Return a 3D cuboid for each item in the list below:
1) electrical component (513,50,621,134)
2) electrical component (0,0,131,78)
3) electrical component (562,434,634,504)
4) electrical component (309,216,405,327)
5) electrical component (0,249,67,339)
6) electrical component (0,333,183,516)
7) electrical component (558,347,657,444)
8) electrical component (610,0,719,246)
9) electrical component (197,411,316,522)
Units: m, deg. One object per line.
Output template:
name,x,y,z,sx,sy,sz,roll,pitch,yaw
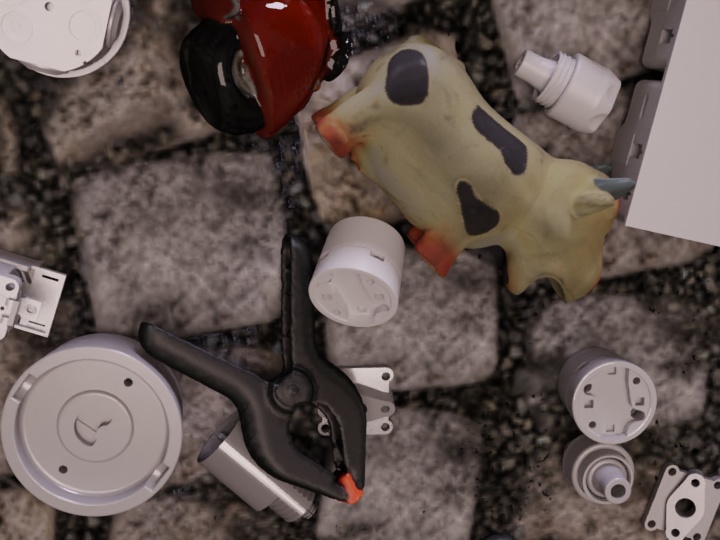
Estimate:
electrical component,0.126,-0.115,0.668,0.062,0.043,0.043,26,98,-8
electrical component,-0.177,-0.153,0.630,0.080,0.051,0.080,-1,101,-5
electrical component,0.161,0.134,0.710,0.043,0.062,0.043,-1,101,-5
electrical component,0.000,0.000,0.666,0.055,0.047,0.055,8,139,7
electrical component,-0.225,0.012,0.652,0.081,0.064,0.042,17,98,-8
electrical component,-0.162,0.091,0.673,0.108,0.060,0.108,-1,102,-3
electrical component,0.160,0.080,0.707,0.055,0.047,0.055,-1,101,-5
electrical component,0.229,-0.111,0.669,0.105,0.060,0.186,12,100,-7
electrical component,-0.061,0.133,0.700,0.081,0.043,0.043,42,95,-11
